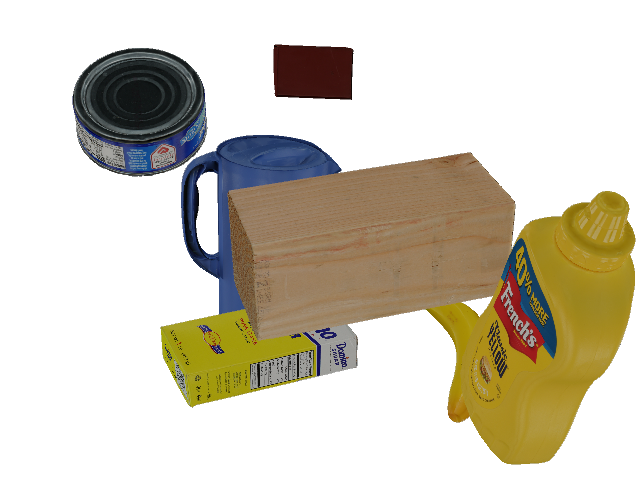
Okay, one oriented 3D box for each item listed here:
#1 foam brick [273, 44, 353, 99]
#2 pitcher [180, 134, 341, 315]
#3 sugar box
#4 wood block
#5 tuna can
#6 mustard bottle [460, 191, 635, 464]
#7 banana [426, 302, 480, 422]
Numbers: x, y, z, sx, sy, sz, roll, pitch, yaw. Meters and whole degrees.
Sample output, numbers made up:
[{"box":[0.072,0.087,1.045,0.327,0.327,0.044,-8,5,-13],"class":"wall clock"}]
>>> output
[{"box":[-0.008,-0.170,1.076,0.078,0.051,0.053,1,12,-5],"class":"foam brick"},{"box":[-0.075,0.001,1.292,0.149,0.243,0.144,18,25,28],"class":"pitcher"},{"box":[-0.061,0.105,1.058,0.176,0.048,0.093,-14,32,-19],"class":"sugar box"},{"box":[0.038,0.003,0.846,0.206,0.090,0.091,-10,32,-13],"class":"wood block"},{"box":[-0.117,-0.085,0.693,0.086,0.086,0.034,0,-36,-4],"class":"tuna can"},{"box":[0.135,0.043,0.621,0.058,0.096,0.192,1,-42,-13],"class":"mustard bottle"},{"box":[0.145,0.114,1.112,0.069,0.037,0.198,-24,32,5],"class":"banana"}]
